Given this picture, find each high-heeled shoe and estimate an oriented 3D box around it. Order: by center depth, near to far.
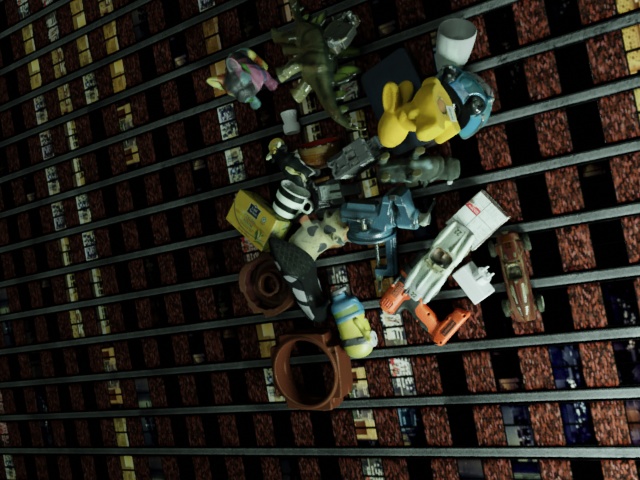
[{"bbox_3d":[-0.059,0.104,1.370,0.249,0.086,0.145,51,151,3],"label":"high-heeled shoe"}]

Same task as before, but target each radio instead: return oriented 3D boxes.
[{"bbox_3d":[0.197,-0.313,1.256,0.131,0.073,0.229,-27,80,26],"label":"radio"}]

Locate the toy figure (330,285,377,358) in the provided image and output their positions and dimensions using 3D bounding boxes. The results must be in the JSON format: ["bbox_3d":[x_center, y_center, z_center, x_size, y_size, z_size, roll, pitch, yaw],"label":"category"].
[{"bbox_3d":[0.077,0.204,1.341,0.089,0.082,0.180,-31,82,22],"label":"toy figure"}]

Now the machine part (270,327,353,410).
[{"bbox_3d":[-0.024,0.333,1.396,0.201,0.087,0.201,-6,92,26],"label":"machine part"}]

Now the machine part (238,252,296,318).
[{"bbox_3d":[-0.132,0.118,1.452,0.180,0.056,0.179,2,94,25],"label":"machine part"}]

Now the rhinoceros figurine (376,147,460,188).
[{"bbox_3d":[0.222,-0.157,1.227,0.190,0.112,0.073,-4,71,15],"label":"rhinoceros figurine"}]

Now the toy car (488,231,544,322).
[{"bbox_3d":[0.430,0.079,1.176,0.089,0.053,0.202,-12,87,23],"label":"toy car"}]

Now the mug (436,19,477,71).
[{"bbox_3d":[0.299,-0.426,1.188,0.081,0.109,0.107,26,147,18],"label":"mug"}]

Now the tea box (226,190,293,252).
[{"bbox_3d":[-0.164,-0.051,1.431,0.170,0.068,0.098,38,108,35],"label":"tea box"}]

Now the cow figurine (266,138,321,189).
[{"bbox_3d":[-0.084,-0.200,1.385,0.167,0.098,0.068,41,113,15],"label":"cow figurine"}]

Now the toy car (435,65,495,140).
[{"bbox_3d":[0.321,-0.310,1.179,0.161,0.103,0.109,60,156,12],"label":"toy car"}]

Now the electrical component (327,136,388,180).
[{"bbox_3d":[0.096,-0.199,1.287,0.134,0.115,0.058,-30,84,24],"label":"electrical component"}]

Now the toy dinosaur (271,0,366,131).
[{"bbox_3d":[-0.004,-0.427,1.298,0.199,0.105,0.471,-23,66,22],"label":"toy dinosaur"}]

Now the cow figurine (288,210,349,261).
[{"bbox_3d":[-0.003,-0.004,1.365,0.195,0.085,0.127,-45,76,25],"label":"cow figurine"}]

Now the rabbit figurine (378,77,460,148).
[{"bbox_3d":[0.190,-0.266,1.160,0.173,0.122,0.162,-23,90,44],"label":"rabbit figurine"}]

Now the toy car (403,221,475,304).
[{"bbox_3d":[0.266,0.051,1.203,0.074,0.056,0.201,39,99,19],"label":"toy car"}]

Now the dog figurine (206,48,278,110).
[{"bbox_3d":[-0.211,-0.424,1.369,0.108,0.219,0.191,-37,78,20],"label":"dog figurine"}]

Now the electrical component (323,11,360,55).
[{"bbox_3d":[0.049,-0.473,1.216,0.078,0.045,0.102,37,84,28],"label":"electrical component"}]

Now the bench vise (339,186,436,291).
[{"bbox_3d":[0.158,-0.008,1.274,0.224,0.129,0.240,1,114,17],"label":"bench vise"}]

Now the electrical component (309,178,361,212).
[{"bbox_3d":[0.037,-0.119,1.352,0.119,0.048,0.075,-14,84,-15],"label":"electrical component"}]
